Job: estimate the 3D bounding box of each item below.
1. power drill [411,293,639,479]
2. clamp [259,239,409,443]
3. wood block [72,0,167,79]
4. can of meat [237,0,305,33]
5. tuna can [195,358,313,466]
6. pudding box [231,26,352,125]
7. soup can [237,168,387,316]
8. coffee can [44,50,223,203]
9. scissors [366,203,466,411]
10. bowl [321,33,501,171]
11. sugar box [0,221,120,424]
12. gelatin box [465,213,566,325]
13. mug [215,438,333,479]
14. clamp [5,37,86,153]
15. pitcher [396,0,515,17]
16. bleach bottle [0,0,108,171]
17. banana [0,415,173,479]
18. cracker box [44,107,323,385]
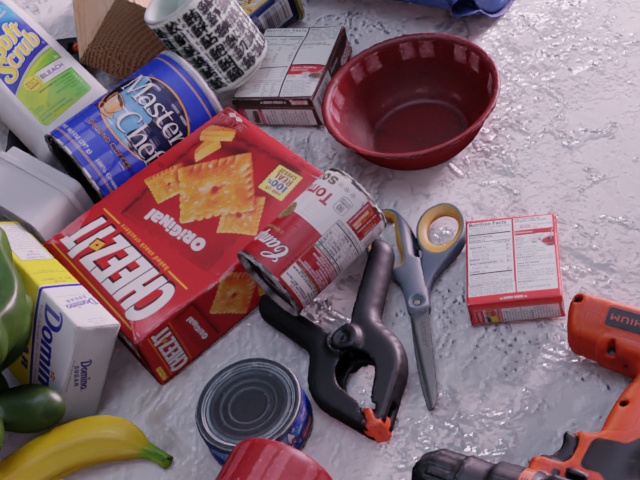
[{"bbox_3d":[0.175,0.129,0.724,0.185,0.057,0.187,16,60,25],"label":"power drill"},{"bbox_3d":[0.012,0.083,0.829,0.120,0.039,0.171,-24,45,18],"label":"clamp"},{"bbox_3d":[-0.208,-0.268,1.149,0.090,0.090,0.206,-50,38,30],"label":"wood block"},{"bbox_3d":[-0.081,-0.243,1.131,0.084,0.057,0.102,-43,51,-17],"label":"can of meat"},{"bbox_3d":[-0.050,0.132,0.809,0.086,0.033,0.086,-9,48,10],"label":"tuna can"},{"bbox_3d":[-0.027,-0.164,1.056,0.090,0.039,0.113,2,49,23],"label":"pudding box"},{"bbox_3d":[-0.005,0.001,0.837,0.102,0.068,0.069,-44,51,-12],"label":"soup can"},{"bbox_3d":[-0.170,-0.097,1.001,0.140,0.103,0.103,-39,50,-16],"label":"coffee can"},{"bbox_3d":[0.094,0.039,0.853,0.096,0.016,0.202,-25,47,1],"label":"scissors"},{"bbox_3d":[0.085,-0.115,0.965,0.162,0.055,0.162,-9,48,10],"label":"bowl"},{"bbox_3d":[-0.238,0.065,0.889,0.048,0.093,0.176,-2,29,-42],"label":"sugar box"},{"bbox_3d":[0.153,0.022,0.841,0.073,0.030,0.089,-7,48,14],"label":"gelatin box"},{"bbox_3d":[-0.029,0.194,0.720,0.117,0.093,0.081,29,54,1],"label":"mug"},{"bbox_3d":[-0.327,-0.152,1.113,0.164,0.036,0.209,34,58,3],"label":"clamp"},{"bbox_3d":[0.087,-0.314,1.091,0.243,0.145,0.149,14,24,31],"label":"pitcher"},{"bbox_3d":[-0.321,-0.184,1.069,0.251,0.068,0.102,43,64,6],"label":"bleach bottle"},{"bbox_3d":[-0.214,0.185,0.815,0.197,0.037,0.070,-27,47,-6],"label":"banana"},{"bbox_3d":[-0.106,-0.005,0.920,0.213,0.072,0.164,-39,50,-15],"label":"cracker box"}]
